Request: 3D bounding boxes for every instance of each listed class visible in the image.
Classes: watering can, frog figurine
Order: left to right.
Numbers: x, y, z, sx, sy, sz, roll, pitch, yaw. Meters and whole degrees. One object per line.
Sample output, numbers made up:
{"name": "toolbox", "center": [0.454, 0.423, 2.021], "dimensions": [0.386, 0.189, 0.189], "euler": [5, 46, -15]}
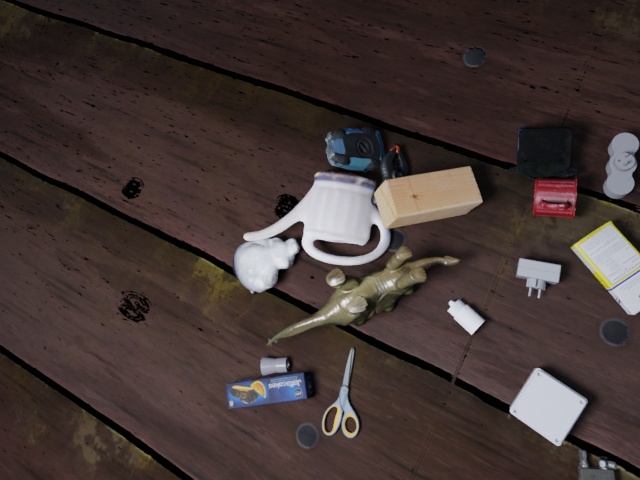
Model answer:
{"name": "frog figurine", "center": [-0.128, 0.051, 1.261], "dimensions": [0.158, 0.121, 0.140], "euler": [-24, 53, 23]}
{"name": "watering can", "center": [0.004, -0.062, 1.234], "dimensions": [0.348, 0.103, 0.226], "euler": [10, 82, 0]}
